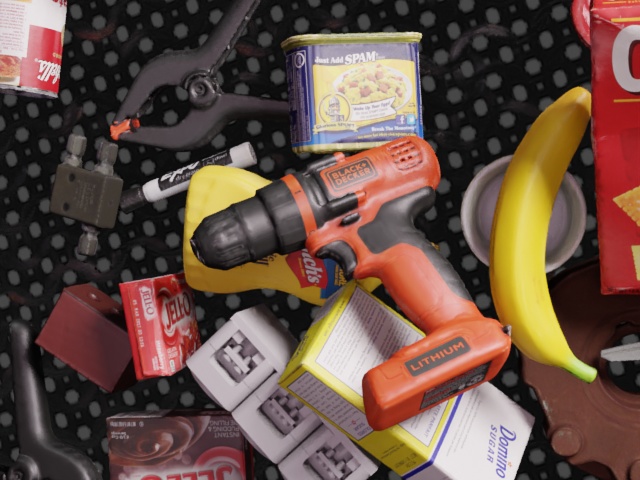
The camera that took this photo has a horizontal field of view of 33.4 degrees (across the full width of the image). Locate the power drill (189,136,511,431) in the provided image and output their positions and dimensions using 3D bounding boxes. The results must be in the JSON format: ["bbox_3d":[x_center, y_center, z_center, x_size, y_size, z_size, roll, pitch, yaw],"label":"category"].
[{"bbox_3d":[0.026,0.028,0.714,0.184,0.057,0.188,-23,65,-11],"label":"power drill"}]

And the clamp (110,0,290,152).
[{"bbox_3d":[-0.088,-0.129,0.833,0.171,0.039,0.120,-16,88,7],"label":"clamp"}]

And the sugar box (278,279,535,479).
[{"bbox_3d":[0.065,0.116,0.765,0.176,0.093,0.048,40,138,-8],"label":"sugar box"}]

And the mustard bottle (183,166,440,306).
[{"bbox_3d":[-0.005,0.001,0.810,0.192,0.058,0.096,7,104,9],"label":"mustard bottle"}]

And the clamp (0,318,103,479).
[{"bbox_3d":[-0.230,0.177,0.854,0.210,0.036,0.164,38,97,20],"label":"clamp"}]

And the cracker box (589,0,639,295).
[{"bbox_3d":[0.252,-0.063,0.651,0.164,0.072,0.213,0,129,18],"label":"cracker box"}]

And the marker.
[{"bbox_3d":[-0.108,-0.048,0.848,0.121,0.020,0.020,-20,88,10],"label":"marker"}]

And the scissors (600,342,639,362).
[{"bbox_3d":[0.302,0.084,0.717,0.202,0.016,0.096,-23,82,14],"label":"scissors"}]

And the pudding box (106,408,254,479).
[{"bbox_3d":[-0.108,0.180,0.844,0.113,0.039,0.090,-3,92,11],"label":"pudding box"}]

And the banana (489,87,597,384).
[{"bbox_3d":[0.147,-0.003,0.714,0.069,0.037,0.198,-1,93,-7],"label":"banana"}]

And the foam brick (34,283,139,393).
[{"bbox_3d":[-0.174,0.077,0.847,0.078,0.053,0.051,32,97,8],"label":"foam brick"}]

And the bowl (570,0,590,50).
[{"bbox_3d":[0.259,-0.151,0.737,0.162,0.055,0.162,-13,47,14],"label":"bowl"}]

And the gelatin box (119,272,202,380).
[{"bbox_3d":[-0.119,0.064,0.817,0.030,0.089,0.073,-10,89,11],"label":"gelatin box"}]

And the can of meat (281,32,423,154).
[{"bbox_3d":[0.026,-0.108,0.791,0.102,0.057,0.084,-5,93,-16],"label":"can of meat"}]

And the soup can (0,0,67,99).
[{"bbox_3d":[-0.237,-0.167,0.845,0.068,0.068,0.102,7,92,10],"label":"soup can"}]
